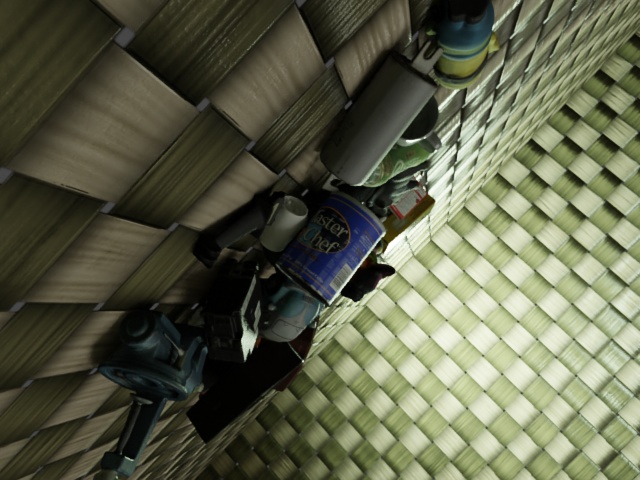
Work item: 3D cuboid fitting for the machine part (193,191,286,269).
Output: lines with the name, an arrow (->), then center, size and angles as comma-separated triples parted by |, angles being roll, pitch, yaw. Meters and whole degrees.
machine part -> -0.102, -0.015, 0.703 | 0.139, 0.039, 0.084 | -38, 173, -35

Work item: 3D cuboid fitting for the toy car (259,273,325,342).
toy car -> -0.073, 0.118, 0.908 | 0.162, 0.109, 0.103 | -6, -120, 48

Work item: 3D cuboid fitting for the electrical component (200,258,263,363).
electrical component -> -0.126, 0.112, 0.793 | 0.115, 0.058, 0.134 | -71, 166, -49

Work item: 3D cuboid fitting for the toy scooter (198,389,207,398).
toy scooter -> -0.222, 0.316, 1.248 | 0.184, 0.075, 0.135 | -25, 156, -47

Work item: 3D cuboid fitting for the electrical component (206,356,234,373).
electrical component -> -0.171, 0.176, 0.969 | 0.047, 0.075, 0.119 | -49, -175, 26

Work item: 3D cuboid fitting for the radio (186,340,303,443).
radio -> -0.137, 0.265, 0.966 | 0.131, 0.073, 0.229 | -27, 165, -50

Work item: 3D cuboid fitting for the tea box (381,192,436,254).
tea box -> 0.182, -0.060, 1.281 | 0.169, 0.098, 0.068 | -38, 164, -19

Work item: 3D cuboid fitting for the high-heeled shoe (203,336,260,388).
high-heeled shoe -> -0.189, 0.208, 1.102 | 0.249, 0.086, 0.145 | -33, -151, 35

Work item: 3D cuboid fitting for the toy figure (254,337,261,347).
toy figure -> -0.155, 0.215, 1.164 | 0.058, 0.064, 0.154 | -25, 154, -38

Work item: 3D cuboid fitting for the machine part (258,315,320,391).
machine part -> -0.071, 0.202, 1.145 | 0.201, 0.087, 0.201 | -76, -167, -45

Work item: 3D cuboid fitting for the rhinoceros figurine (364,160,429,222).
rhinoceros figurine -> 0.143, -0.106, 1.076 | 0.112, 0.073, 0.190 | -38, 165, -31

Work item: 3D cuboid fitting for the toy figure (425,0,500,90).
toy figure -> 0.186, -0.267, 0.716 | 0.089, 0.082, 0.180 | -50, 168, 4

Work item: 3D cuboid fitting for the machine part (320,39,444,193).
machine part -> 0.075, -0.158, 0.716 | 0.243, 0.079, 0.079 | -51, 165, 28

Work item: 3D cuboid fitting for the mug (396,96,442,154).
mug -> 0.141, -0.175, 0.815 | 0.081, 0.109, 0.107 | -50, 180, 3

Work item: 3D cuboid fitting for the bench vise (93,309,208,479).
bench vise -> -0.230, 0.211, 0.726 | 0.223, 0.129, 0.240 | 96, 8, -58

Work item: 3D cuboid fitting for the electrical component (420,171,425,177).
electrical component -> 0.191, -0.145, 1.163 | 0.102, 0.045, 0.078 | -43, 168, -8

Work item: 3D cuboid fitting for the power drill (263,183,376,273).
power drill -> -0.002, -0.003, 0.945 | 0.232, 0.086, 0.207 | -36, 168, -28

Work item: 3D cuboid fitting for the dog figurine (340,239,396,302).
dog figurine -> 0.081, 0.032, 1.055 | 0.191, 0.108, 0.219 | -63, -169, -14
